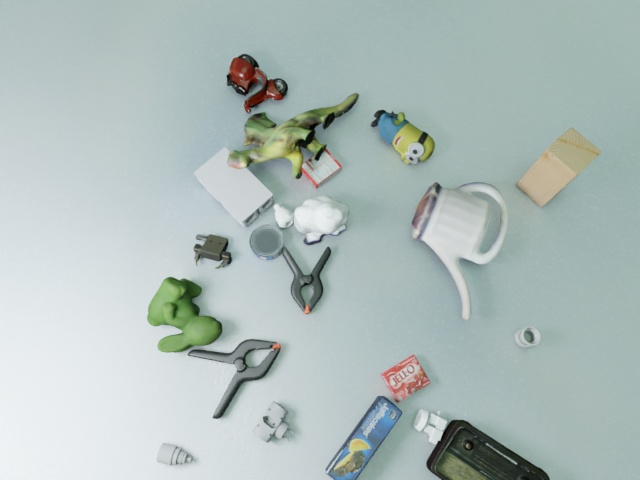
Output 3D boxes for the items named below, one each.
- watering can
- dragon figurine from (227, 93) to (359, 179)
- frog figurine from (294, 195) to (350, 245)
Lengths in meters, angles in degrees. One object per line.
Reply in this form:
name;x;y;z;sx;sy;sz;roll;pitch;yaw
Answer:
watering can;0.327;-0.001;1.250;0.225;0.102;0.352;22;72;9
dragon figurine;-0.091;-0.296;1.351;0.244;0.119;0.418;22;52;23
frog figurine;0.004;-0.063;1.246;0.137;0.157;0.125;-2;70;0
